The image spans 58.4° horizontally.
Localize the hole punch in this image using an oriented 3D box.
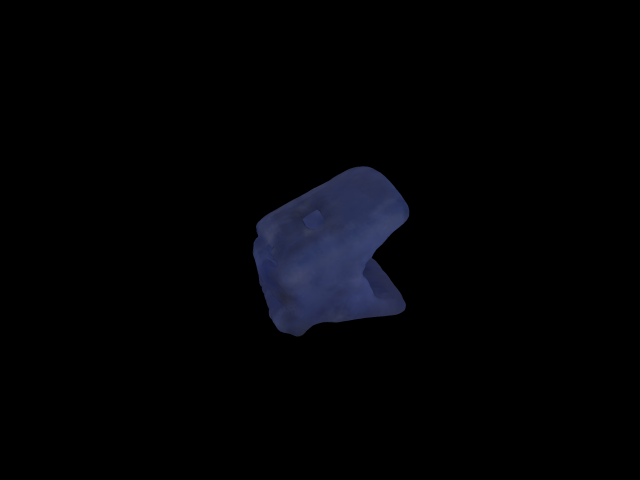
[{"bbox_3d":[0.004,0.001,0.400,0.101,0.091,0.108,-6,23,-14],"label":"hole punch"}]
